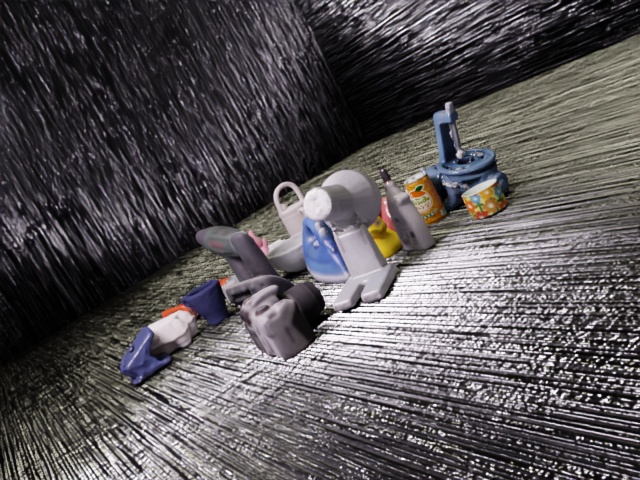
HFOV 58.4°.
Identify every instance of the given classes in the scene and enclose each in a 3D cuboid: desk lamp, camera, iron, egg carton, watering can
[{"bbox_3d":[0.055,-0.014,1.034,0.117,0.214,0.203,-23,12,25],"label":"desk lamp"},{"bbox_3d":[-0.057,0.122,0.983,0.137,0.101,0.143,-33,12,-23],"label":"camera"},{"bbox_3d":[0.012,0.004,1.254,0.118,0.141,0.258,-29,11,-5],"label":"iron"},{"bbox_3d":[-0.364,0.228,1.350,0.150,0.069,0.107,-26,11,11],"label":"egg carton"},{"bbox_3d":[-0.080,-0.085,1.764,0.172,0.194,0.101,-17,15,46],"label":"watering can"}]

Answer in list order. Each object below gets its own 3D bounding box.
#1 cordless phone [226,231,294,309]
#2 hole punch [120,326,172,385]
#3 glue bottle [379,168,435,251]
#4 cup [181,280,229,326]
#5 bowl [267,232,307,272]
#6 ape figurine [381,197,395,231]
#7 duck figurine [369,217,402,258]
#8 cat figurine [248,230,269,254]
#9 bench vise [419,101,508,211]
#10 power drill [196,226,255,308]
[{"bbox_3d":[-0.154,0.071,1.243,0.147,0.185,0.094,-20,13,36],"label":"cordless phone"},{"bbox_3d":[-0.392,0.251,1.251,0.101,0.091,0.108,-33,12,-23],"label":"hole punch"},{"bbox_3d":[0.157,-0.060,1.103,0.037,0.173,0.078,-32,12,-21],"label":"glue bottle"},{"bbox_3d":[-0.272,0.159,1.369,0.117,0.095,0.092,-23,12,27],"label":"cup"},{"bbox_3d":[-0.051,0.035,1.453,0.167,0.075,0.167,-27,11,6],"label":"bowl"},{"bbox_3d":[0.167,-0.057,1.283,0.076,0.092,0.078,-27,11,8],"label":"ape figurine"},{"bbox_3d":[0.125,-0.014,1.203,0.077,0.086,0.105,-24,11,21],"label":"duck figurine"},{"bbox_3d":[-0.186,0.024,1.728,0.067,0.118,0.127,-35,13,-32],"label":"cat figurine"},{"bbox_3d":[0.269,-0.170,1.210,0.206,0.220,0.122,-18,15,42],"label":"bench vise"},{"bbox_3d":[-0.204,0.058,1.366,0.076,0.208,0.229,-35,13,-31],"label":"power drill"}]
